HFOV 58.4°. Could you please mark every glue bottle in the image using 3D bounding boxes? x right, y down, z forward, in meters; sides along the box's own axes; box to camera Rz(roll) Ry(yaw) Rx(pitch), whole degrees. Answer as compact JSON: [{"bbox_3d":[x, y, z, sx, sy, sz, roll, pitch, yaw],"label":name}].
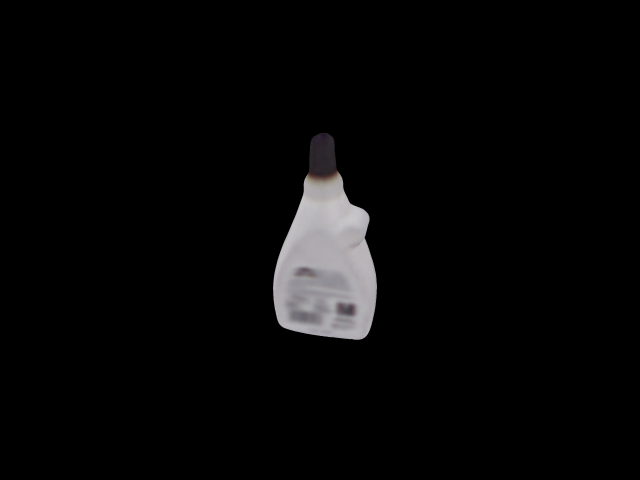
[{"bbox_3d":[0.004,0.001,0.400,0.078,0.173,0.037,8,43,9],"label":"glue bottle"}]
